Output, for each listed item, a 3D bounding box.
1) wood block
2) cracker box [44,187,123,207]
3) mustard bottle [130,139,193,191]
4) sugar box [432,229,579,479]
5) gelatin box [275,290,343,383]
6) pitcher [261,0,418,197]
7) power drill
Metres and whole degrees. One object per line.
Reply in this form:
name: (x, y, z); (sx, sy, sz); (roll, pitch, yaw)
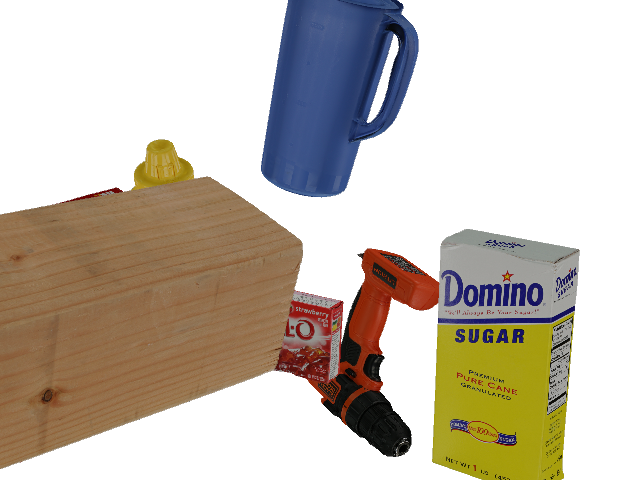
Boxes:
wood block: (-0.119, 0.038, 0.556); (0.205, 0.091, 0.090); (-14, 38, -43)
cracker box: (-0.234, 0.077, 0.995); (0.163, 0.214, 0.072); (-19, 30, -33)
mustard bottle: (-0.106, 0.012, 0.775); (0.096, 0.192, 0.058); (-15, 40, -18)
sugar box: (0.130, 0.086, 0.766); (0.093, 0.176, 0.048); (11, 21, 37)
gelatin box: (-0.025, 0.085, 0.976); (0.089, 0.073, 0.030); (11, 19, 25)
pitcher: (0.013, -0.174, 1.246); (0.145, 0.243, 0.149); (8, 23, -13)
power drill: (0.065, 0.117, 1.157); (0.057, 0.188, 0.185); (13, 17, -40)
